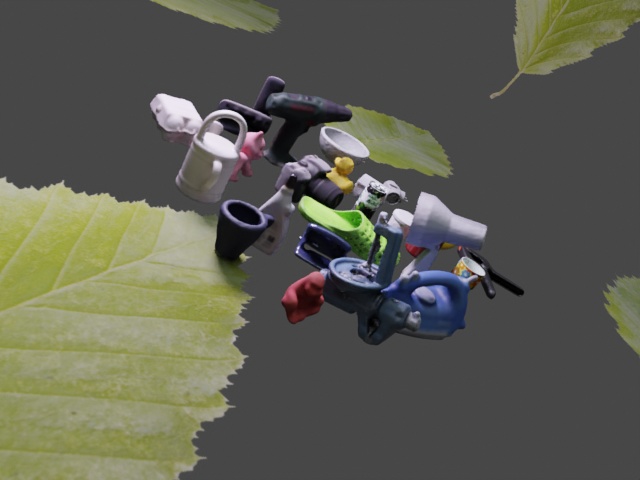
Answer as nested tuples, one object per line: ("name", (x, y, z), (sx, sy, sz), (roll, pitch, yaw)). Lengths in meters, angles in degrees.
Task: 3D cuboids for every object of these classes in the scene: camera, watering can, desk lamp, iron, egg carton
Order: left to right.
("egg carton", (-0.344, -0.289, 1.367), (0.108, 0.069, 0.150), (6, 36, -40))
("watering can", (-0.220, -0.185, 1.178), (0.101, 0.194, 0.172), (2, 39, -44))
("camera", (-0.012, -0.139, 1.416), (0.136, 0.100, 0.143), (40, 28, 18))
("iron", (0.207, 0.113, 1.166), (0.259, 0.141, 0.118), (10, 33, -35))
("desk lamp", (0.265, 0.022, 1.301), (0.203, 0.213, 0.118), (32, 27, 2))

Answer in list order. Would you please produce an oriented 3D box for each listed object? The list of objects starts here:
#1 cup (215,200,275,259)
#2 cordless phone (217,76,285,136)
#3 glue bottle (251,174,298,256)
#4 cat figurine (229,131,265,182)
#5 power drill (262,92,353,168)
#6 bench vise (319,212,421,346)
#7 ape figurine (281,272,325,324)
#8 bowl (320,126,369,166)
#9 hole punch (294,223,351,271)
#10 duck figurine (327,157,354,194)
("cup", (-0.147, -0.013, 1.072), (0.118, 0.095, 0.091), (0, 40, -46))
("cordless phone", (-0.185, -0.371, 1.540), (0.148, 0.185, 0.094), (17, 30, -25))
("glue bottle", (-0.085, -0.055, 1.120), (0.078, 0.173, 0.037), (33, 27, 4))
("cat figurine", (-0.176, -0.210, 1.351), (0.067, 0.117, 0.128), (35, 27, 9))
("power drill", (-0.052, -0.289, 1.512), (0.230, 0.208, 0.075), (14, 31, -29))
("bench vise", (0.114, 0.069, 1.061), (0.207, 0.219, 0.121), (32, 27, 1))
("ape figurine", (-0.023, 0.095, 1.017), (0.078, 0.092, 0.076), (18, 29, -24))
("bowl", (0.062, -0.271, 1.746), (0.168, 0.074, 0.167), (24, 28, -13))
("hole punch", (0.011, 0.004, 1.207), (0.108, 0.091, 0.101), (30, 27, -1))
("duck figurine", (0.064, -0.186, 1.590), (0.078, 0.086, 0.104), (4, 37, -42))
